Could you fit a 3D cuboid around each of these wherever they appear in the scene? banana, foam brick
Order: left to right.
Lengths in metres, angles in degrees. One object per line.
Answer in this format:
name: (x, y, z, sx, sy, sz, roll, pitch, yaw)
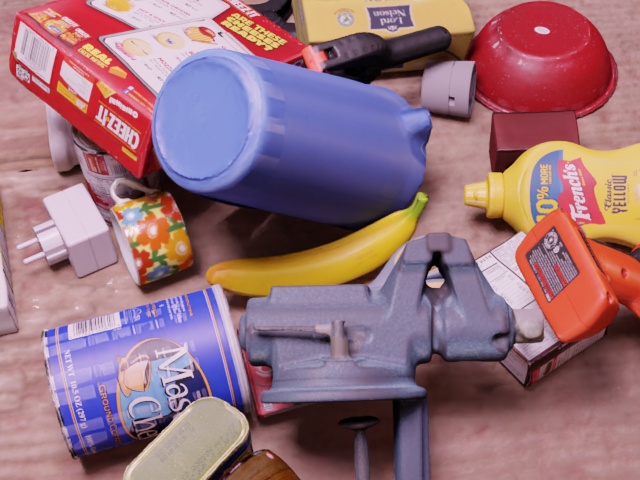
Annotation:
banana: (0.002, 0.013, 0.913, 0.197, 0.069, 0.037, -21, 41, -4)
foam brick: (0.199, -0.085, 0.994, 0.078, 0.053, 0.051, -2, 50, 3)

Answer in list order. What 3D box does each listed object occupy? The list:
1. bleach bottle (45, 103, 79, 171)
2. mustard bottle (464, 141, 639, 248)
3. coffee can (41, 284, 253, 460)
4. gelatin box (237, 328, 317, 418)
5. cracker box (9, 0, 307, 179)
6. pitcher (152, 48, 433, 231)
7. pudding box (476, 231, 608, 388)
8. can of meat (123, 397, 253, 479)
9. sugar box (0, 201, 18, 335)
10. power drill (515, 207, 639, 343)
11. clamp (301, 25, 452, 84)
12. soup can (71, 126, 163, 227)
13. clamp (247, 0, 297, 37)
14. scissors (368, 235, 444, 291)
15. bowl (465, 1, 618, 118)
bleach bottle: (-0.137, -0.131, 1.042, 0.250, 0.068, 0.102, -7, 74, -9)
mustard bottle: (0.223, -0.039, 0.937, 0.191, 0.058, 0.096, 1, 89, 5)
coffee can: (-0.132, 0.101, 0.824, 0.140, 0.103, 0.103, -14, 51, -9)
gelatin box: (-0.016, 0.095, 0.851, 0.089, 0.030, 0.073, -13, 77, -8)
cracker box: (-0.137, -0.156, 0.939, 0.164, 0.072, 0.213, 37, 40, 18)
pitcher: (-0.030, -0.076, 0.876, 0.145, 0.149, 0.242, 29, 12, 30)
pudding box: (0.169, 0.055, 0.888, 0.090, 0.039, 0.114, -30, 52, -17)
can of meat: (-0.091, 0.174, 0.772, 0.057, 0.084, 0.102, 30, 58, 25)
sugar box: (-0.326, 0.013, 0.946, 0.093, 0.048, 0.176, -13, 54, -8)
power drill: (0.247, 0.057, 0.813, 0.187, 0.057, 0.184, 18, 34, -34)
clamp: (0.049, -0.168, 0.990, 0.120, 0.171, 0.039, -36, 79, 25)
soup can: (-0.182, -0.068, 0.969, 0.068, 0.102, 0.068, -2, 51, 2)
clamp: (-0.054, -0.233, 1.142, 0.209, 0.036, 0.165, -15, 50, -14)
scissors: (0.034, 0.038, 0.898, 0.202, 0.016, 0.096, 0, 59, 17)
bowl: (0.224, -0.193, 1.083, 0.162, 0.055, 0.162, -2, 50, 2)
